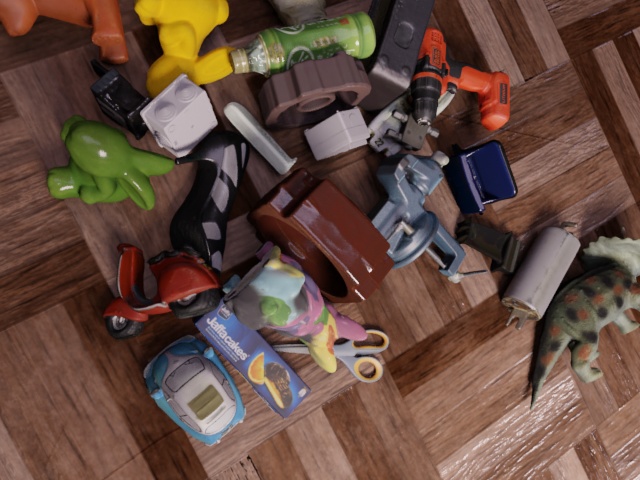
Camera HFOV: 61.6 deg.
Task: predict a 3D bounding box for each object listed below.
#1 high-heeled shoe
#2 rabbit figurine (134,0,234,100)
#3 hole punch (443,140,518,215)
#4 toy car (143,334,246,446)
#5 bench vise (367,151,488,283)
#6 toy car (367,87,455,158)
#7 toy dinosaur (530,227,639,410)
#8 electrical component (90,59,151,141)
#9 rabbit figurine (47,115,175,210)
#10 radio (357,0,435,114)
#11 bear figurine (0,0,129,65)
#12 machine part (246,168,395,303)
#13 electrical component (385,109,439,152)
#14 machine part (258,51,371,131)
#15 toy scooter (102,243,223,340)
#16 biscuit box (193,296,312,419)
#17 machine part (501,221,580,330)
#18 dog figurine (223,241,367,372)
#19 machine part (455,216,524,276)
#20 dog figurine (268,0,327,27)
[{"bbox_3d":[-0.154,-0.042,0.835,0.145,0.086,0.248,-22,112,-50],"label":"high-heeled shoe"},{"bbox_3d":[-0.210,-0.291,0.820,0.162,0.122,0.173,11,95,-27],"label":"rabbit figurine"},{"bbox_3d":[0.263,-0.103,0.941,0.092,0.116,0.142,-26,95,-26],"label":"hole punch"},{"bbox_3d":[-0.175,0.221,0.767,0.109,0.103,0.161,-36,94,-18],"label":"toy car"},{"bbox_3d":[0.172,-0.025,0.901,0.240,0.129,0.223,43,68,-21],"label":"bench vise"},{"bbox_3d":[0.160,-0.226,0.951,0.202,0.056,0.073,-44,99,-18],"label":"toy car"},{"bbox_3d":[0.502,0.127,1.005,0.405,0.131,0.192,-33,83,-15],"label":"toy dinosaur"},{"bbox_3d":[-0.298,-0.209,0.782,0.119,0.075,0.048,39,72,2],"label":"electrical component"},{"bbox_3d":[-0.289,-0.099,0.725,0.159,0.170,0.121,25,77,-14],"label":"rabbit figurine"},{"bbox_3d":[0.120,-0.342,0.911,0.073,0.131,0.229,21,78,-18],"label":"radio"},{"bbox_3d":[-0.380,-0.316,0.747,0.196,0.120,0.131,-11,92,-18],"label":"bear figurine"},{"bbox_3d":[-0.002,-0.002,0.796,0.201,0.201,0.087,47,70,-9],"label":"machine part"},{"bbox_3d":[0.158,-0.182,0.909,0.094,0.021,0.063,19,84,-21],"label":"electrical component"},{"bbox_3d":[-0.012,-0.227,0.837,0.179,0.179,0.056,-16,87,-20],"label":"machine part"},{"bbox_3d":[-0.232,0.056,0.766,0.184,0.075,0.135,-18,77,10],"label":"toy scooter"},{"bbox_3d":[-0.105,0.176,0.816,0.063,0.059,0.202,-44,98,-17],"label":"biscuit box"},{"bbox_3d":[0.408,0.061,0.995,0.079,0.079,0.243,38,74,-12],"label":"machine part"},{"bbox_3d":[-0.027,0.109,0.779,0.219,0.192,0.108,41,89,-14],"label":"dog figurine"},{"bbox_3d":[0.313,0.009,0.989,0.139,0.039,0.084,27,82,-16],"label":"machine part"},{"bbox_3d":[-0.013,-0.407,0.902,0.190,0.121,0.172,45,76,-24],"label":"dog figurine"}]
